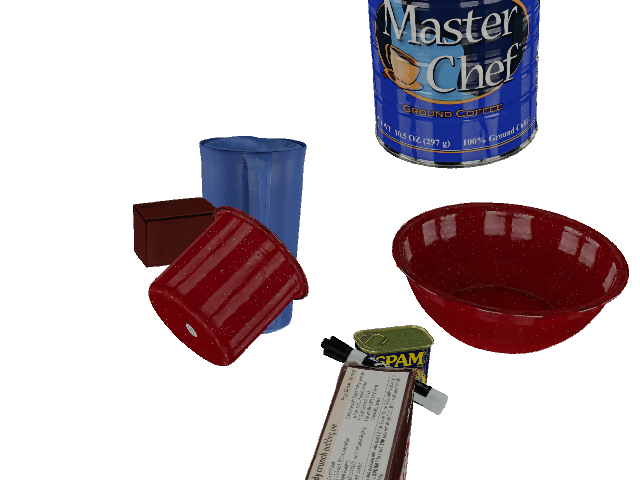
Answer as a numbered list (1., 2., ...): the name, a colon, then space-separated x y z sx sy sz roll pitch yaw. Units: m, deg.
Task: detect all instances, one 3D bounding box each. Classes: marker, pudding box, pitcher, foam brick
1. marker: 0.054 0.116 0.933 0.121 0.020 0.020 26 8 17
2. pudding box: 0.016 0.118 0.466 0.039 0.090 0.113 7 23 7
3. pitcher: -0.086 -0.007 1.340 0.145 0.243 0.148 11 16 36
4. foam brick: -0.146 -0.010 1.082 0.078 0.051 0.053 -7 22 -22

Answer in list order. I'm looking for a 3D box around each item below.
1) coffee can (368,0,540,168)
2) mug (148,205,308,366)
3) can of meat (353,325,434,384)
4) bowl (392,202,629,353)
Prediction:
1. coffee can: 0.079 -0.129 0.635 0.103 0.140 0.103 -4 34 3
2. mug: -0.077 0.034 0.781 0.081 0.093 0.117 -46 34 -23
3. can of meat: 0.092 0.163 1.390 0.102 0.084 0.057 -4 25 -18
4. bowl: 0.129 0.032 0.747 0.162 0.055 0.162 1 28 -1
